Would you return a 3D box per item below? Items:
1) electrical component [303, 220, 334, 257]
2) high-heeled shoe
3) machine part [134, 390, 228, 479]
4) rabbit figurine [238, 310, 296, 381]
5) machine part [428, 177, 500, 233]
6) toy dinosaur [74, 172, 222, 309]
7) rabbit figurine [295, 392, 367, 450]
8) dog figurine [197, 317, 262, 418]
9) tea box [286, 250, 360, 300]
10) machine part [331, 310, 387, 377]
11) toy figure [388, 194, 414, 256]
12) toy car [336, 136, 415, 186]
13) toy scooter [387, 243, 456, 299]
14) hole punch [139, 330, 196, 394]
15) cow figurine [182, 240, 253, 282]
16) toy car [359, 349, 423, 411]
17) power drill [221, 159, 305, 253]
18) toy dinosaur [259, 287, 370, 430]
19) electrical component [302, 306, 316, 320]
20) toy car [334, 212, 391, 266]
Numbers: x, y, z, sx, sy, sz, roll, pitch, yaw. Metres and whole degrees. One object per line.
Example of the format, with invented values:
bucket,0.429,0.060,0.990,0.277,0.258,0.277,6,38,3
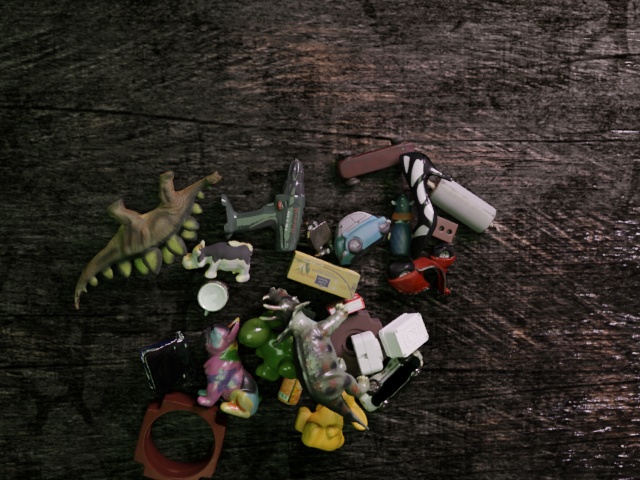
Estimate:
electrical component,-0.003,-0.006,1.338,0.078,0.045,0.102,-28,109,-26
high-heeled shoe,0.224,-0.087,1.314,0.145,0.086,0.248,25,103,19
machine part,-0.341,0.488,1.331,0.201,0.087,0.201,15,92,-7
rabbit figurine,-0.117,0.240,1.300,0.170,0.121,0.159,45,54,-32
machine part,0.357,-0.092,1.366,0.243,0.079,0.079,31,90,-6
toy dinosaur,-0.425,-0.014,1.290,0.471,0.105,0.198,-32,99,2
rabbit figurine,0.038,0.433,1.345,0.162,0.122,0.173,21,87,-10
dog figurine,-0.215,0.305,1.324,0.192,0.108,0.219,18,89,-5
tea box,0.006,0.086,1.334,0.170,0.098,0.068,19,90,-4
machine part,0.086,0.264,1.371,0.179,0.056,0.179,0,92,-4
toy figure,0.207,-0.038,1.366,0.064,0.058,0.154,5,88,-12
toy car,0.140,-0.199,1.352,0.202,0.053,0.089,-17,100,0
toy scooter,0.268,0.097,1.370,0.184,0.075,0.135,-23,110,1
hole punch,-0.378,0.305,1.328,0.116,0.092,0.142,-18,92,-32
cow figurine,-0.250,0.040,1.307,0.167,0.068,0.098,8,120,-6
toy car,0.182,0.352,1.369,0.202,0.056,0.073,-40,117,-15
power drill,-0.139,-0.082,1.328,0.207,0.086,0.231,-3,96,-12
toy dinosaur,-0.003,0.286,1.240,0.192,0.131,0.404,-19,86,-36
electrical component,-0.038,0.200,1.374,0.094,0.021,0.063,26,90,-5
toy car,0.093,-0.017,1.336,0.162,0.109,0.103,-37,78,-11
